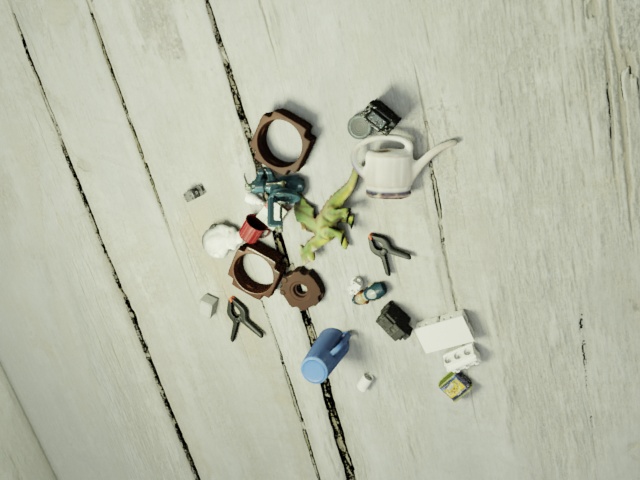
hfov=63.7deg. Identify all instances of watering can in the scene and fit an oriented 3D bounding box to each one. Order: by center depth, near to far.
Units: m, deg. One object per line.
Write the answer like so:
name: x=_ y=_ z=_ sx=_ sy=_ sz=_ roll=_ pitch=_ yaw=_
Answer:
watering can: x=0.274 y=-0.241 z=1.718 sx=0.347 sy=0.106 sz=0.221 roll=2 pitch=111 yaw=10

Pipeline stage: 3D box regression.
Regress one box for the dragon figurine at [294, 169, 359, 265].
dragon figurine: x=0.006 y=-0.094 z=1.871 sx=0.244 sy=0.123 sz=0.406 roll=17 pitch=105 yaw=22

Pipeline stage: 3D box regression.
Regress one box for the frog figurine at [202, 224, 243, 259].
frog figurine: x=-0.378 y=0.007 z=2.026 sx=0.159 sy=0.123 sz=0.137 roll=7 pitch=93 yaw=29
